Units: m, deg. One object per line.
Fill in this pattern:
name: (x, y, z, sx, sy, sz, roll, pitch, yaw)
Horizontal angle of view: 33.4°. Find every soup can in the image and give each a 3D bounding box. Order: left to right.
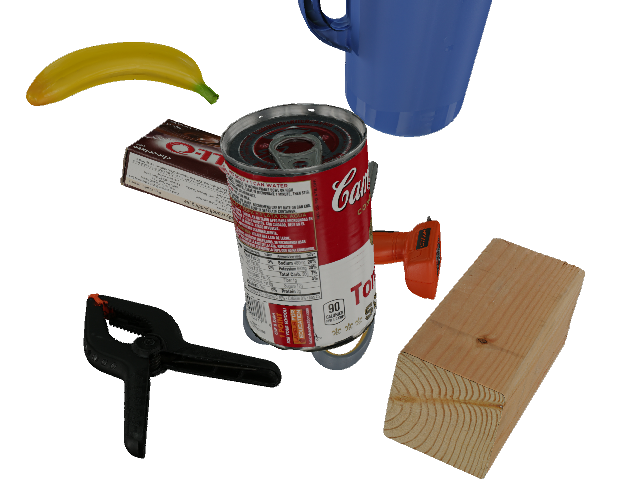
soup can: (-0.009, -0.005, 0.513, 0.068, 0.102, 0.068, -4, 32, 2)

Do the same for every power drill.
power drill: (0.035, 0.026, 1.170, 0.188, 0.057, 0.184, 2, 30, 12)

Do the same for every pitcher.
pitcher: (0.070, -0.201, 0.873, 0.149, 0.144, 0.243, 24, -36, 15)

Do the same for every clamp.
clamp: (-0.150, 0.109, 1.008, 0.164, 0.036, 0.210, -18, 40, -31)

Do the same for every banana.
banana: (-0.196, -0.165, 1.046, 0.197, 0.070, 0.037, -7, -39, -31)

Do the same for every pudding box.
pudding box: (-0.097, -0.058, 0.893, 0.113, 0.039, 0.090, 17, 24, 9)

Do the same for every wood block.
wood block: (0.142, 0.091, 0.900, 0.091, 0.090, 0.205, 21, 35, 21)

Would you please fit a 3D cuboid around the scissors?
scissors: (-0.003, 0.010, 0.747, 0.096, 0.016, 0.201, 0, 43, 0)
